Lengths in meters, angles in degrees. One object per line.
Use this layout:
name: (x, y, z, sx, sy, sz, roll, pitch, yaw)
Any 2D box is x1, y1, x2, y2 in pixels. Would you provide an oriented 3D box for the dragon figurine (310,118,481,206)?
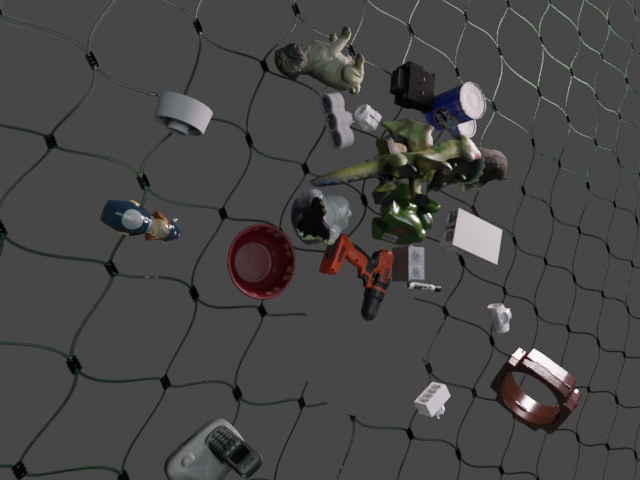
dragon figurine: (0.190, -0.209, 1.259, 0.410, 0.249, 0.119, 4, -43, 4)

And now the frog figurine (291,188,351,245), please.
frog figurine: (0.004, -0.061, 1.203, 0.121, 0.137, 0.162, -32, 8, 24)
